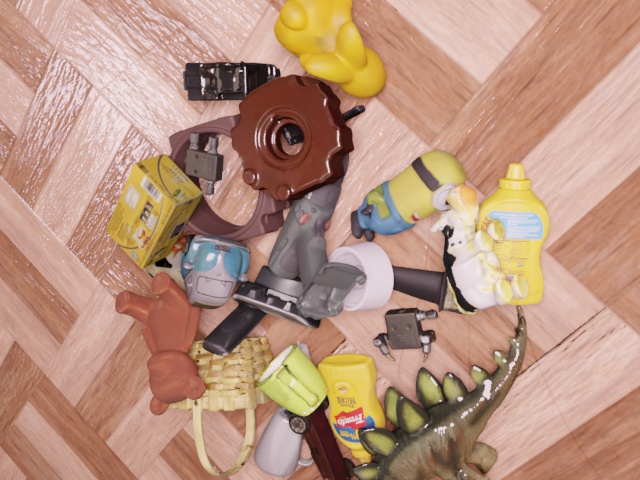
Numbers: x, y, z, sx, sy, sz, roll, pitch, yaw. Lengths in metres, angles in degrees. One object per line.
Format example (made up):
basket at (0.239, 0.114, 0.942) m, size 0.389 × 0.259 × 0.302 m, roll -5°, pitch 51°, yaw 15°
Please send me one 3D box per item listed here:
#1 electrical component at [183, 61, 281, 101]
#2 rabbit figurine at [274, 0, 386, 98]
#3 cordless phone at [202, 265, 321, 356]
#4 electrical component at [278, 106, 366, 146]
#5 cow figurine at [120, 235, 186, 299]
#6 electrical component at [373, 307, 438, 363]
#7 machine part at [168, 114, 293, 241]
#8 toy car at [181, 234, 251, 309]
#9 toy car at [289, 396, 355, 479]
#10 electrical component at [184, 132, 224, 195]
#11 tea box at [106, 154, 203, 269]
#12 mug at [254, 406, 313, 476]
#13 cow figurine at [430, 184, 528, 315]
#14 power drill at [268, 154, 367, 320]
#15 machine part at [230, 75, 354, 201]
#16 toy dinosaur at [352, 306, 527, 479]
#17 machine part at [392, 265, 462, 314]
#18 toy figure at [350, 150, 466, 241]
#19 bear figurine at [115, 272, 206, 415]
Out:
electrical component at (-0.142, -0.244, 0.833) m, size 0.134 × 0.115 × 0.058 m, roll 6°, pitch 104°, yaw 21°
rabbit figurine at (0.028, -0.269, 0.745) m, size 0.122 × 0.162 × 0.173 m, roll -41°, pitch 103°, yaw 15°
cordless phone at (-0.090, 0.132, 0.866) m, size 0.147 × 0.184 × 0.088 m, roll 17°, pitch 123°, yaw 19°
electrical component at (0.005, -0.186, 0.805) m, size 0.119 × 0.075 × 0.047 m, roll -24°, pitch 93°, yaw 32°
cow figurine at (-0.293, 0.040, 0.994) m, size 0.195 × 0.085 × 0.127 m, roll 40°, pitch 110°, yaw 7°
electrical component at (0.136, 0.150, 0.850) m, size 0.102 × 0.045 × 0.078 m, roll -2°, pitch 104°, yaw 25°
machine part at (-0.155, -0.097, 0.895) m, size 0.201 × 0.087 × 0.201 m, roll -10°, pitch 101°, yaw 26°
toy car at (-0.182, 0.061, 0.884) m, size 0.109 × 0.103 × 0.161 m, roll 16°, pitch 149°, yaw -20°
toy car at (0.003, 0.364, 0.943) m, size 0.053 × 0.089 × 0.202 m, roll -18°, pitch 97°, yaw 27°
electrical component at (-0.183, -0.118, 0.842) m, size 0.063 × 0.021 × 0.093 m, roll 14°, pitch 109°, yaw 21°
tea box at (-0.273, -0.044, 0.876) m, size 0.098 × 0.068 × 0.169 m, roll 47°, pitch 129°, yaw 6°
mug at (-0.057, 0.364, 0.978) m, size 0.110 × 0.081 × 0.107 m, roll 16°, pitch 104°, yaw 7°
cow figurine at (0.197, 0.014, 0.717) m, size 0.098 × 0.068 × 0.167 m, roll -29°, pitch 79°, yaw 48°
power drill at (-0.002, -0.002, 0.802) m, size 0.232 × 0.086 × 0.207 m, roll -56°, pitch 38°, yaw 29°
machine part at (-0.042, -0.143, 0.759) m, size 0.180 × 0.056 × 0.179 m, roll 3°, pitch 97°, yaw 22°
toy dinosaur at (0.177, 0.308, 0.821) m, size 0.198 × 0.105 × 0.471 m, roll 44°, pitch 98°, yaw 1°
machine part at (0.161, 0.069, 0.823) m, size 0.139 × 0.039 × 0.084 m, roll 9°, pitch 115°, yaw 20°
toy figure at (0.125, -0.061, 0.781) m, size 0.180 × 0.082 × 0.089 m, roll -25°, pitch 94°, yaw 30°
bear figurine at (-0.262, 0.174, 0.890) m, size 0.120 × 0.131 × 0.196 m, roll -23°, pitch 48°, yaw 17°
